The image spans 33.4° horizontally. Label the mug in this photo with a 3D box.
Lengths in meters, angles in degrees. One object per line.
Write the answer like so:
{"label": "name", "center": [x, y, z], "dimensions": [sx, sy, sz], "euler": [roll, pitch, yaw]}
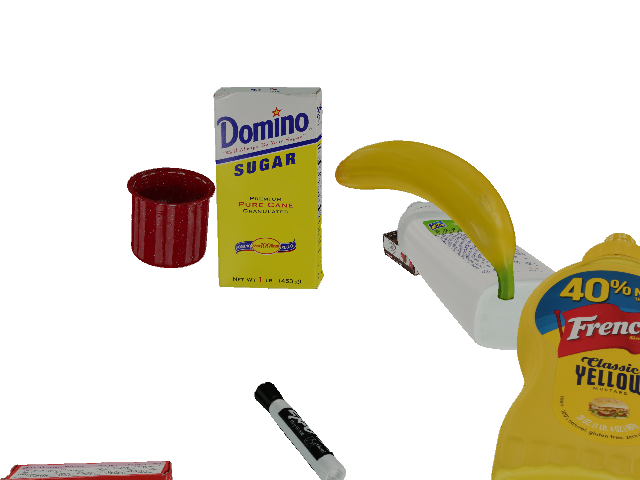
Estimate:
{"label": "mug", "center": [-0.166, -0.029, 1.158], "dimensions": [0.093, 0.081, 0.117], "euler": [-6, 30, -22]}

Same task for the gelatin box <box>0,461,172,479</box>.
{"label": "gelatin box", "center": [-0.123, 0.158, 0.571], "dimensions": [0.089, 0.073, 0.030], "euler": [-1, 4, -1]}

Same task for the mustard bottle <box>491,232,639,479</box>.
{"label": "mustard bottle", "center": [0.148, 0.063, 0.547], "dimensions": [0.096, 0.058, 0.191], "euler": [8, 42, 14]}

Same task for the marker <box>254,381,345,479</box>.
{"label": "marker", "center": [-0.019, 0.146, 0.821], "dimensions": [0.020, 0.020, 0.121], "euler": [0, 26, -33]}

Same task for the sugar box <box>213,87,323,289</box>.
{"label": "sugar box", "center": [-0.045, -0.047, 0.948], "dimensions": [0.093, 0.176, 0.048], "euler": [1, 16, 7]}

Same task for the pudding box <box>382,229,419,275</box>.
{"label": "pudding box", "center": [0.163, 0.007, 1.594], "dimensions": [0.113, 0.039, 0.090], "euler": [-18, 28, -21]}

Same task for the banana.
{"label": "banana", "center": [0.077, -0.034, 0.766], "dimensions": [0.037, 0.070, 0.198], "euler": [11, 20, -42]}

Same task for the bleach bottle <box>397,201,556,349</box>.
{"label": "bleach bottle", "center": [0.142, 0.018, 1.007], "dimensions": [0.102, 0.068, 0.251], "euler": [0, 22, -16]}
